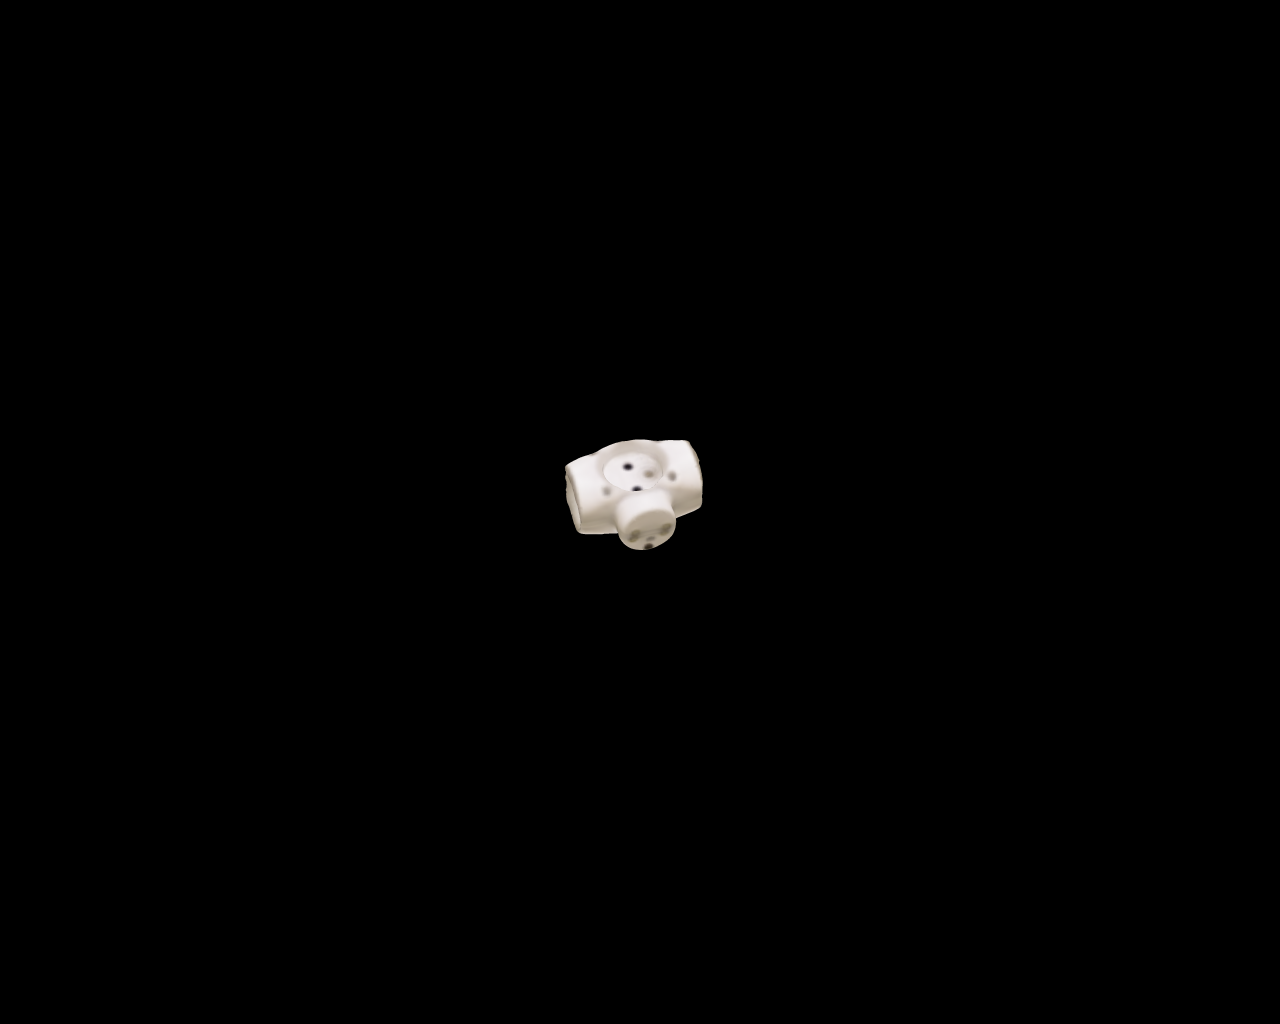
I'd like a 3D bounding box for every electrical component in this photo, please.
[{"bbox_3d":[0.001,-0.003,0.650,0.077,0.079,0.044,-12,-39,-10],"label":"electrical component"}]
